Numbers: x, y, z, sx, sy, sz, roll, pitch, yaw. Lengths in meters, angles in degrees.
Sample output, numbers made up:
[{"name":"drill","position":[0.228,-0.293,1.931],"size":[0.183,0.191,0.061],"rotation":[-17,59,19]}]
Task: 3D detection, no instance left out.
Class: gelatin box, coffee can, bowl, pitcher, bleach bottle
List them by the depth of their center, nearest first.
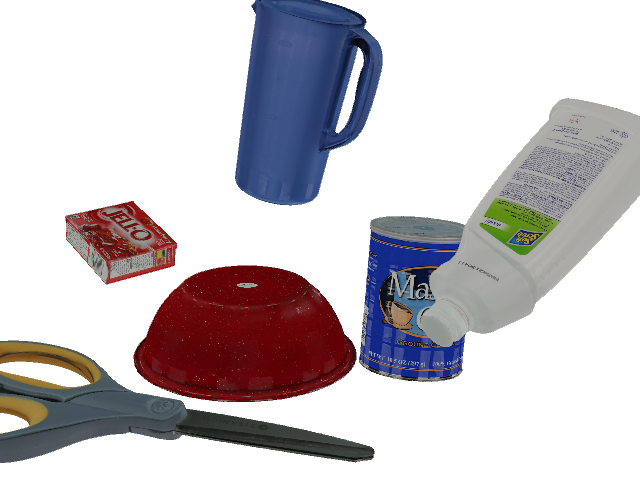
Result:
[{"name":"bowl","position":[-0.053,0.057,0.765],"size":[0.162,0.055,0.162],"rotation":[1,17,0]},{"name":"bleach bottle","position":[0.157,-0.012,0.819],"size":[0.103,0.068,0.250],"rotation":[21,52,40]},{"name":"gelatin box","position":[-0.189,0.000,1.006],"size":[0.073,0.030,0.089],"rotation":[-15,39,-34]},{"name":"coffee can","position":[0.094,0.054,1.036],"size":[0.103,0.140,0.103],"rotation":[4,11,-1]},{"name":"pitcher","position":[-0.024,-0.167,1.299],"size":[0.144,0.243,0.149],"rotation":[6,23,-15]}]

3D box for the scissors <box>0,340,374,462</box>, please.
[{"name":"scissors","position":[-0.087,0.085,0.469],"size":[0.202,0.016,0.096],"rotation":[14,27,26]}]
